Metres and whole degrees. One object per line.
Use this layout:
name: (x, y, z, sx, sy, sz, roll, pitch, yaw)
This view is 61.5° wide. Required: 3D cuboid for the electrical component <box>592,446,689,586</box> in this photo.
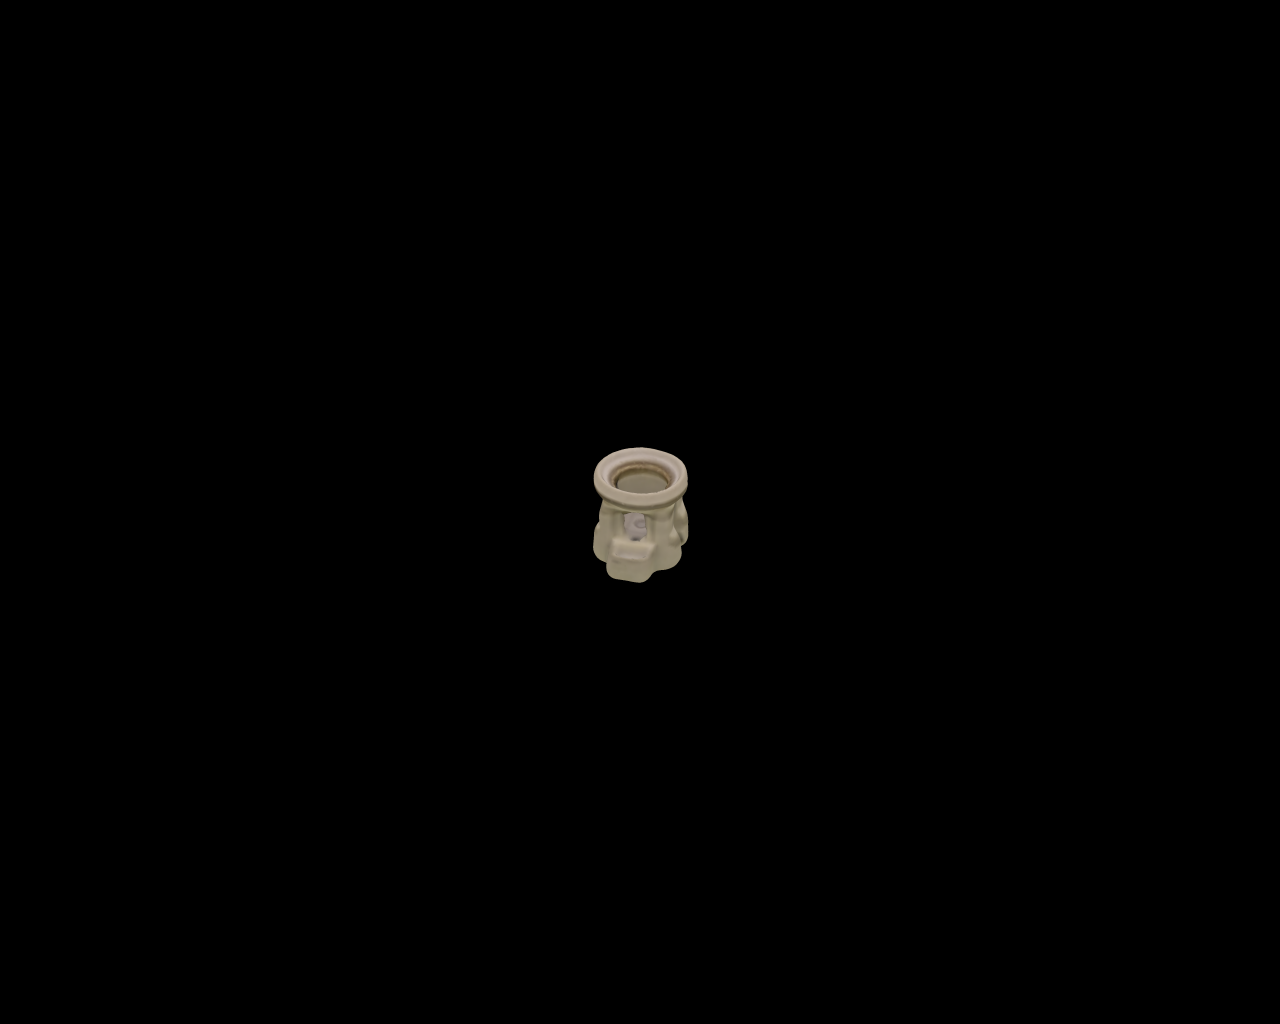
electrical component: (0.001, -0.003, 0.650, 0.058, 0.056, 0.078, 8, 36, 11)
